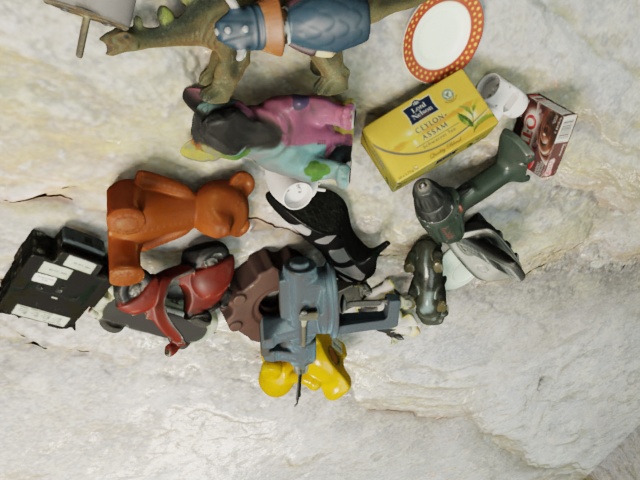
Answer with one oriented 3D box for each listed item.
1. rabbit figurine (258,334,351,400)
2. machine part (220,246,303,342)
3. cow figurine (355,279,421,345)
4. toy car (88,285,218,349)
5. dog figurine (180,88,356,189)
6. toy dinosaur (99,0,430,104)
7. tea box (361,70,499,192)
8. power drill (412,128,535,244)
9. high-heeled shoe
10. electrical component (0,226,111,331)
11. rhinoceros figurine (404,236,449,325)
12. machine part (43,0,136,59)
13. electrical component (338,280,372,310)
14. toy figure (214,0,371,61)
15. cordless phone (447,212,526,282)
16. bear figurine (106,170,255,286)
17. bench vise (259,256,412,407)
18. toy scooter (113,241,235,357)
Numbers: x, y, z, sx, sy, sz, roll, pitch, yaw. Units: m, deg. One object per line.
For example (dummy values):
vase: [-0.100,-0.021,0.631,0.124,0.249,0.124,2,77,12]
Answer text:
rabbit figurine: [-0.048,0.242,0.999,0.173,0.122,0.162,-30,135,23]
machine part: [-0.079,0.094,0.896,0.179,0.056,0.179,-16,133,-18]
cow figurine: [0.137,0.156,1.054,0.098,0.068,0.167,-31,132,5]
toy car: [-0.249,0.114,0.821,0.201,0.056,0.073,26,117,-38]
dog figurine: [-0.063,-0.137,0.685,0.219,0.191,0.108,8,106,1]
toy dinosaur: [-0.005,-0.269,0.602,0.471,0.105,0.198,-15,131,-18]
tea box: [0.154,-0.155,0.776,0.170,0.098,0.068,-33,173,-2]
power drill: [0.247,-0.086,0.878,0.207,0.086,0.231,-42,152,-4]
high-heeled shoe: [-0.002,-0.003,0.870,0.248,0.086,0.145,26,144,-22]
electrical component: [-0.345,0.048,0.713,0.134,0.058,0.114,-47,135,13]
rhinoceros figurine: [0.202,0.086,1.012,0.073,0.112,0.190,-4,119,14]
machine part: [-0.188,-0.282,0.474,0.079,0.079,0.243,10,104,-34]
electrical component: [0.043,0.103,0.975,0.102,0.045,0.078,-20,132,-7]
toy figure: [-0.027,-0.213,0.537,0.154,0.064,0.058,-7,175,-7]
cordless phone: [0.326,0.040,0.968,0.089,0.184,0.146,-43,118,3]
bear figurine: [-0.174,-0.023,0.700,0.196,0.132,0.120,1,127,-22]
bench vise: [0.024,0.124,0.845,0.241,0.129,0.223,-3,110,-7]
toy scooter: [-0.193,0.085,0.764,0.184,0.075,0.135,-23,104,-37]
